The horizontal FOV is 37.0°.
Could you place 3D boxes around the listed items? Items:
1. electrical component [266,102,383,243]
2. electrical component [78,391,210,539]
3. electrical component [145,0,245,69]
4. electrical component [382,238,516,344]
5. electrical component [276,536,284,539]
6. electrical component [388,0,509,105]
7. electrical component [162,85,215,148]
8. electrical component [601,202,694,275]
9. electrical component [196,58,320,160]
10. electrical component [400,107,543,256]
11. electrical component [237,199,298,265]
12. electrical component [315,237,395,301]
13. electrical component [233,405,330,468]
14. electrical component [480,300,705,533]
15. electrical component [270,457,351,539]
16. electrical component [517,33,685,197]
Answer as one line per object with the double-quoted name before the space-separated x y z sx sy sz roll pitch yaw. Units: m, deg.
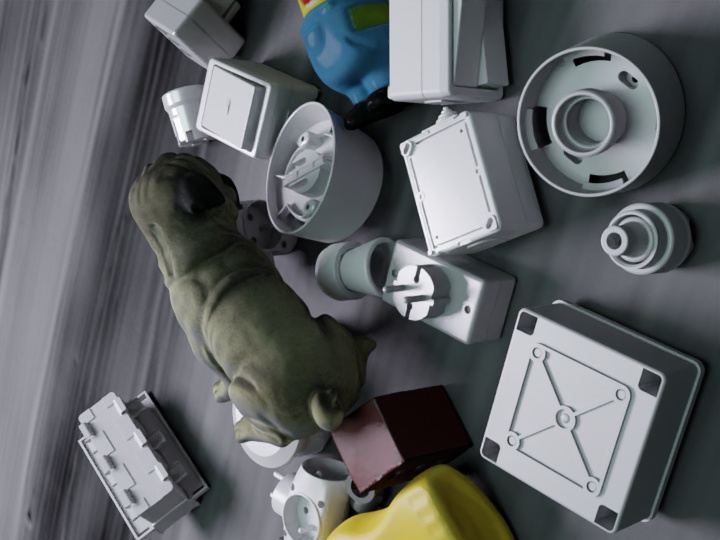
"electrical component" -0.032 -0.071 0.807 0.099 0.064 0.099 -17 64 40
"electrical component" -0.206 0.175 0.991 0.079 0.063 0.121 -37 61 -6
"electrical component" -0.126 -0.216 0.898 0.047 0.066 0.076 36 88 36
"electrical component" 0.048 0.014 0.738 0.083 0.076 0.047 27 111 39
"electrical component" -0.049 0.242 0.877 0.061 0.035 0.035 40 119 37
"electrical component" 0.061 -0.161 0.722 0.061 0.062 0.096 4 96 43
"electrical component" -0.147 -0.133 0.938 0.040 0.040 0.046 -17 87 43
"electrical component" 0.166 -0.018 0.634 0.043 0.062 0.043 4 96 43
"electrical component" -0.090 -0.132 0.868 0.096 0.061 0.061 30 113 38
"electrical component" 0.075 -0.063 0.717 0.062 0.061 0.096 -22 78 42
"electrical component" -0.088 -0.014 0.864 0.044 0.077 0.079 -14 84 43
"electrical component" 0.000 0.000 0.804 0.055 0.045 0.045 -6 89 44
"electrical component" -0.061 0.116 0.866 0.080 0.051 0.080 4 96 43
"electrical component" 0.142 0.088 0.669 0.109 0.056 0.108 27 111 39
"electrical component" -0.044 0.187 0.860 0.079 0.044 0.077 22 108 40
"electrical component" 0.147 -0.094 0.661 0.099 0.064 0.099 10 108 31
